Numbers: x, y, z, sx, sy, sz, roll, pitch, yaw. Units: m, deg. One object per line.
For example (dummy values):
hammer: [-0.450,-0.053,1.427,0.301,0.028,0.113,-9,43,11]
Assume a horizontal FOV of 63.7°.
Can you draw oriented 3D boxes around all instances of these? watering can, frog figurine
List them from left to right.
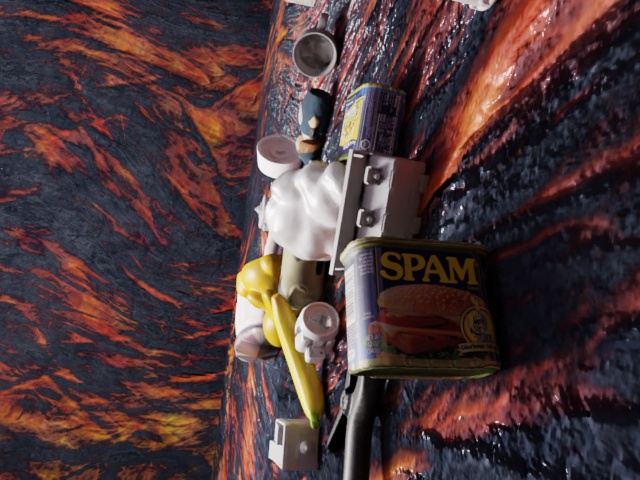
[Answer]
watering can: [-0.133,0.137,1.173,0.339,0.104,0.230,112,160,-48]
frog figurine: [0.002,-0.032,0.638,0.123,0.136,0.159,-39,12,-12]
